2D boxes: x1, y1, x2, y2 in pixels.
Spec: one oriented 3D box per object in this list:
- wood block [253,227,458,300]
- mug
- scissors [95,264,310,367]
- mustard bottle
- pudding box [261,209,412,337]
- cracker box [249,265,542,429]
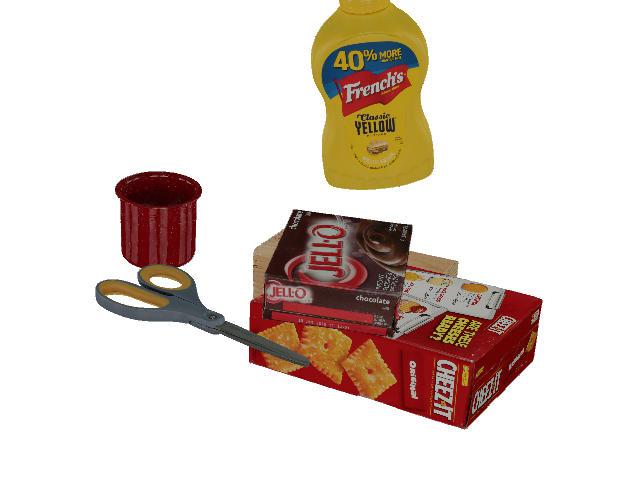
[{"bbox_3d":[0.036,0.056,1.173,0.206,0.091,0.090,13,26,24],"label":"wood block"},{"bbox_3d":[-0.183,-0.025,1.174,0.093,0.081,0.117,-12,32,-28],"label":"mug"},{"bbox_3d":[-0.092,0.059,0.912,0.202,0.016,0.096,13,26,11],"label":"scissors"},{"bbox_3d":[0.042,-0.136,0.883,0.096,0.191,0.058,-4,34,4],"label":"mustard bottle"},{"bbox_3d":[0.014,0.020,0.735,0.090,0.039,0.113,9,24,5],"label":"pudding box"},{"bbox_3d":[0.068,0.082,0.956,0.214,0.072,0.163,14,23,28],"label":"cracker box"}]
